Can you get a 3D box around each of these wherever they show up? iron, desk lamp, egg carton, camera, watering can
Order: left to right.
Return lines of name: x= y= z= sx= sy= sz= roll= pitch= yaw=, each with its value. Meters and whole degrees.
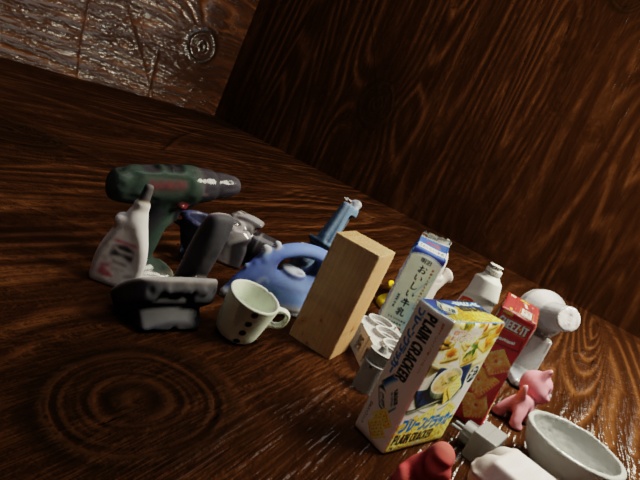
camera: x=-0.152 y=0.005 z=1.253 sx=0.137 sy=0.101 sz=0.143 roll=25 pitch=13 yaw=0
iron: x=-0.058 y=0.062 z=1.109 sx=0.259 sy=0.141 sz=0.118 roll=14 pitch=17 yaw=-40
watering can: x=0.271 y=0.090 z=1.484 sx=0.100 sy=0.194 sz=0.173 roll=32 pitch=15 yaw=29
egg carton: x=0.274 y=0.346 z=0.766 sx=0.149 sy=0.069 sz=0.108 roll=34 pitch=16 yaw=34
desk lamp: x=0.518 y=0.231 z=1.341 sx=0.118 sy=0.213 sz=0.203 roll=24 pitch=13 yaw=-2

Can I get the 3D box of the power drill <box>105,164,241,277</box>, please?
power drill: x=-0.262 y=-0.036 z=0.974 sx=0.230 sy=0.208 sz=0.075 roll=12 pitch=19 yaw=-45

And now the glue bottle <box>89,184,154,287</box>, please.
glue bottle: x=-0.294 y=-0.009 z=0.887 sx=0.078 sy=0.173 sz=0.037 roll=20 pitch=14 yaw=-18

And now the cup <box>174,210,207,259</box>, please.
cup: x=-0.252 y=-0.005 z=1.123 sx=0.117 sy=0.095 sz=0.092 roll=25 pitch=13 yaw=1

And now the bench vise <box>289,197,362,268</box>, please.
bench vise: x=0.022 y=0.010 z=1.286 sx=0.121 sy=0.220 sz=0.208 roll=27 pitch=13 yaw=11

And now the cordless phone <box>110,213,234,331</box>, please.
cordless phone: x=-0.209 y=0.035 z=0.843 sx=0.093 sy=0.185 sz=0.148 roll=33 pitch=15 yaw=31

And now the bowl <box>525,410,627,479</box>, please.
bowl: x=0.401 y=0.359 z=0.935 sx=0.167 sy=0.075 sz=0.167 roll=24 pitch=13 yaw=-6

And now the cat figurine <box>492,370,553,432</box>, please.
cat figurine: x=0.400 y=0.293 z=1.096 sx=0.067 sy=0.118 sz=0.128 roll=35 pitch=16 yaw=36

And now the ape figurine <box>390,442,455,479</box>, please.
ape figurine: x=0.131 y=0.285 z=0.693 sx=0.077 sy=0.092 sz=0.076 roll=27 pitch=13 yaw=10

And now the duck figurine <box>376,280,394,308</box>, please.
duck figurine: x=0.194 y=0.140 z=1.389 sx=0.078 sy=0.086 sz=0.104 roll=11 pitch=19 yaw=-47
